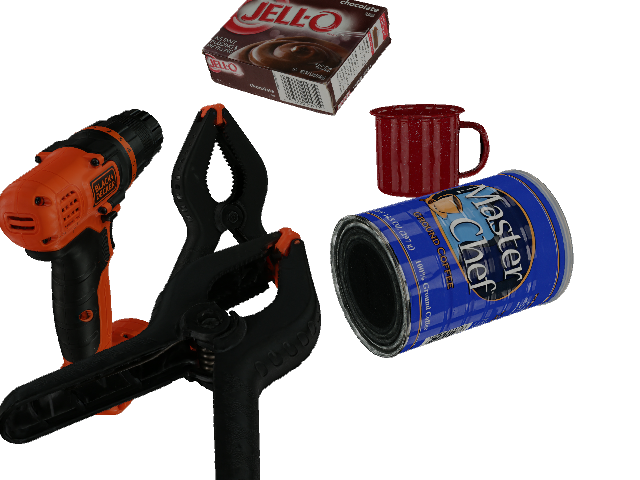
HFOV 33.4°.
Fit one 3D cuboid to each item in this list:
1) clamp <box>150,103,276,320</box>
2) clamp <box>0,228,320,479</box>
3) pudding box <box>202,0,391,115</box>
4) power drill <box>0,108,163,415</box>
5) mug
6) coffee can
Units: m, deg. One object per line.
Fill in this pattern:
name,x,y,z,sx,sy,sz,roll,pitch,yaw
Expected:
clamp,-0.078,-0.017,0.967,0.164,0.210,0.036,-1,2,-35
clamp,-0.044,0.056,0.478,0.120,0.039,0.171,29,48,22
pudding box,-0.017,-0.146,0.797,0.114,0.090,0.039,21,-31,25
power drill,-0.153,0.013,0.756,0.057,0.188,0.184,3,25,19
mug,0.108,-0.089,1.056,0.117,0.081,0.093,0,14,10
coffee can,0.092,0.015,0.760,0.140,0.103,0.103,-16,7,-24
